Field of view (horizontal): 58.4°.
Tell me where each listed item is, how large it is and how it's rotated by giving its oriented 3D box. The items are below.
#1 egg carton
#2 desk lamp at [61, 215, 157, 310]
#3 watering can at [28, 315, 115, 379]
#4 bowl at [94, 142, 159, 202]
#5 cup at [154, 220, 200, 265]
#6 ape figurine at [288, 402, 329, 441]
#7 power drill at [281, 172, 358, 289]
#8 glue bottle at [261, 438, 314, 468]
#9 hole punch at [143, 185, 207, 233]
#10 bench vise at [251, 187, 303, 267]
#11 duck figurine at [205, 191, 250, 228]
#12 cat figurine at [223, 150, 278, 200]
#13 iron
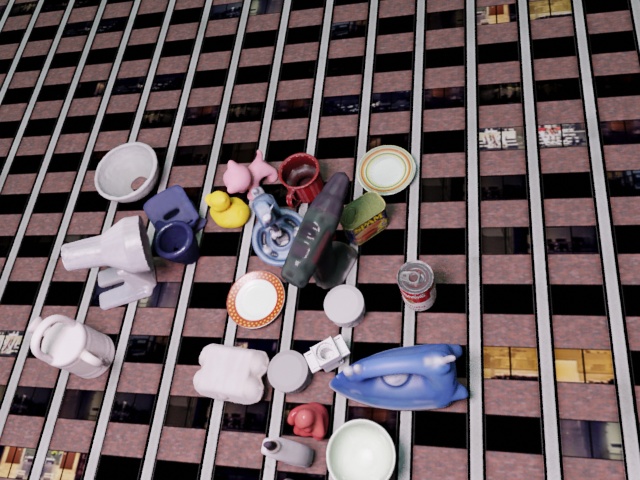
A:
[{"bbox_3d":[-0.175,0.265,1.131,0.150,0.069,0.107,4,65,17],"label":"egg carton"},{"bbox_3d":[-0.431,0.049,1.223,0.203,0.214,0.118,-20,61,5],"label":"desk lamp"},{"bbox_3d":[-0.524,0.214,1.177,0.172,0.194,0.101,0,64,15],"label":"watering can"},{"bbox_3d":[-0.463,-0.155,1.414,0.167,0.075,0.167,-6,63,12],"label":"bowl"},{"bbox_3d":[-0.318,0.009,1.282,0.092,0.095,0.117,-46,62,-10],"label":"cup"},{"bbox_3d":[-0.022,0.330,1.046,0.076,0.092,0.077,-42,61,-8],"label":"ape figurine"},{"bbox_3d":[0.010,0.004,1.133,0.075,0.209,0.230,22,71,24],"label":"power drill"},{"bbox_3d":[-0.067,0.365,0.993,0.078,0.173,0.037,3,65,16],"label":"glue bottle"},{"bbox_3d":[-0.335,-0.058,1.322,0.108,0.091,0.101,-32,61,-2],"label":"hole punch"},{"bbox_3d":[-0.109,-0.034,1.176,0.121,0.220,0.206,-45,62,-9],"label":"bench vise"},{"bbox_3d":[-0.215,-0.077,1.303,0.104,0.086,0.077,18,70,22],"label":"duck figurine"},{"bbox_3d":[-0.168,-0.151,1.310,0.067,0.118,0.128,36,78,27],"label":"cat figurine"},{"bbox_3d":[0.128,0.238,1.024,0.258,0.142,0.118,-8,62,11],"label":"iron"}]
